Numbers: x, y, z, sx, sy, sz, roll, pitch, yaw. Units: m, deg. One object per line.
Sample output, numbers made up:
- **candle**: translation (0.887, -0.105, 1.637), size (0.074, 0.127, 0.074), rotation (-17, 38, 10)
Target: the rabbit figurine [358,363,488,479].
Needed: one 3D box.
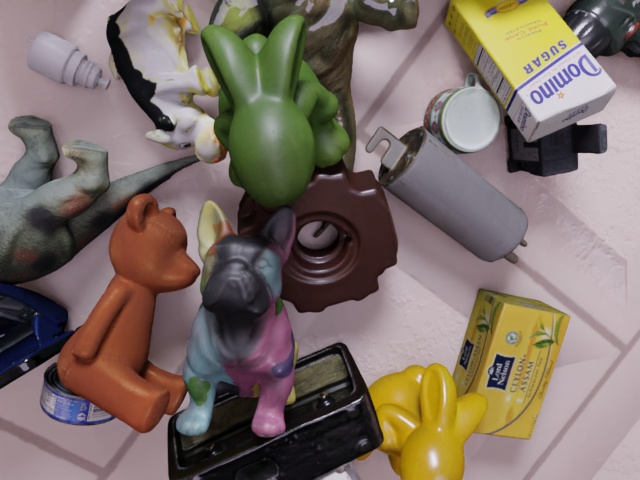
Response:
- **rabbit figurine**: translation (0.120, 0.228, 0.618), size (0.122, 0.173, 0.162), rotation (39, 96, -13)

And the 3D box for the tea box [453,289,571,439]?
- **tea box**: translation (0.234, 0.156, 0.680), size (0.098, 0.068, 0.169), rotation (10, 100, -14)

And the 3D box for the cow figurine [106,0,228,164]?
- **cow figurine**: translation (-0.151, -0.147, 0.524), size (0.098, 0.068, 0.167), rotation (-16, 92, 8)

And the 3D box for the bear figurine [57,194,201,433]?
- **bear figurine**: translation (-0.165, 0.064, 0.529), size (0.132, 0.120, 0.196), rotation (26, 81, 3)

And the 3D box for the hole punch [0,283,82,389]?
- **hole punch**: translation (-0.318, 0.100, 0.530), size (0.142, 0.116, 0.092), rotation (-34, 91, -1)

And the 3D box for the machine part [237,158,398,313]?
- **machine part**: translation (-0.001, -0.002, 0.577), size (0.179, 0.056, 0.179), rotation (-3, 120, -5)

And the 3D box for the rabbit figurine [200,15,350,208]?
- **rabbit figurine**: translation (-0.033, -0.102, 0.448), size (0.121, 0.170, 0.158), rotation (-8, 122, -1)

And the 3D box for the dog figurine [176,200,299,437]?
- **dog figurine**: translation (-0.071, 0.068, 0.524), size (0.109, 0.191, 0.219), rotation (6, 102, 2)

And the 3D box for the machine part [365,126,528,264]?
- **machine part**: translation (0.152, -0.049, 0.608), size (0.243, 0.079, 0.079), rotation (34, 93, -20)

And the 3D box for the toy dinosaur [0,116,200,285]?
- **toy dinosaur**: translation (-0.320, -0.018, 0.507), size (0.405, 0.131, 0.192), rotation (5, 118, -20)

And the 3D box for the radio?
- **radio**: translation (-0.051, 0.210, 0.597), size (0.230, 0.131, 0.073), rotation (-24, 107, -6)

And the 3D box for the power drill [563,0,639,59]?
- **power drill**: translation (0.374, -0.217, 0.631), size (0.207, 0.086, 0.232), rotation (36, 90, -9)

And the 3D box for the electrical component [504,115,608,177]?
- **electrical component**: translation (0.261, -0.109, 0.603), size (0.048, 0.119, 0.074), rotation (-12, 107, -10)

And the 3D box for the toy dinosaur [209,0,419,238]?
- **toy dinosaur**: translation (-0.013, -0.229, 0.533), size (0.199, 0.105, 0.470), rotation (-18, 110, 0)
